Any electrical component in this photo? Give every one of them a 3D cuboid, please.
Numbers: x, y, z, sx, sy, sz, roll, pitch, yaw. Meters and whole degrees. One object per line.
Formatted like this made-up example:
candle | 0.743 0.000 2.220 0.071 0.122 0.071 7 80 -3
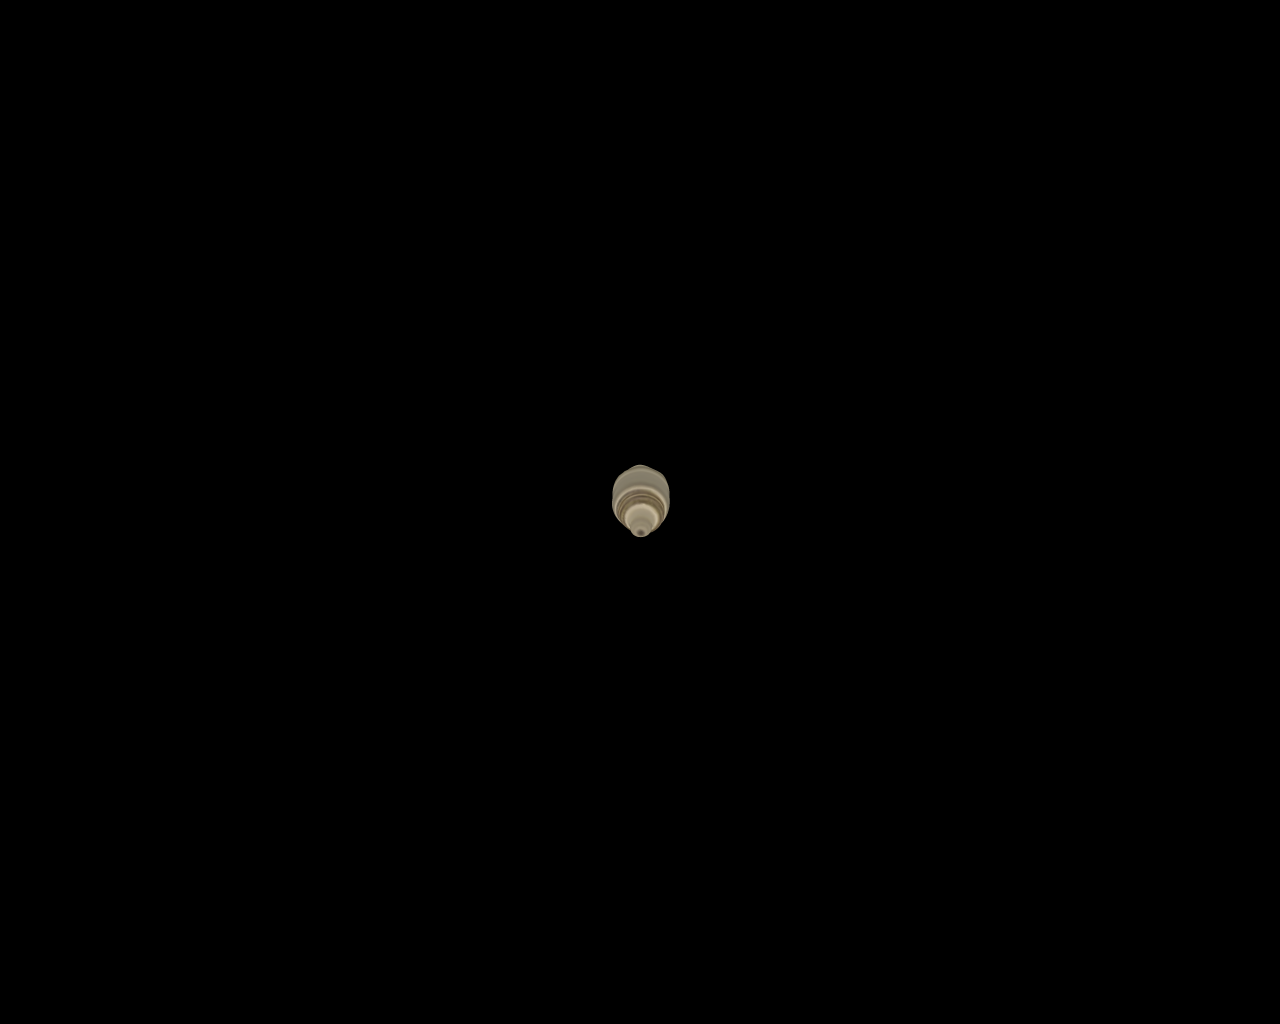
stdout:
electrical component | 0.001 -0.003 0.650 0.035 0.035 0.061 0 30 0
